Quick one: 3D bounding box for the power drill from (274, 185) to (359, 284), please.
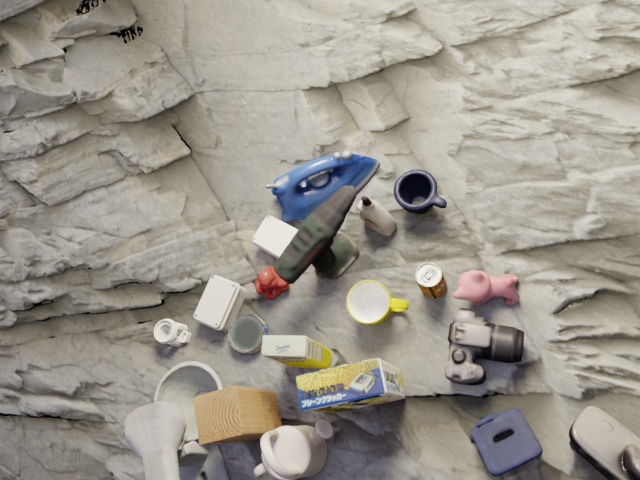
[{"bbox_3d":[0.011,0.004,1.194,0.230,0.209,0.075,-47,66,-1],"label":"power drill"}]

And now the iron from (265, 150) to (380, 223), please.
[{"bbox_3d":[0.004,-0.145,1.280,0.258,0.142,0.118,-27,67,8],"label":"iron"}]

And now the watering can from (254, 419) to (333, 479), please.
[{"bbox_3d":[-0.055,0.402,1.097,0.100,0.194,0.173,34,86,24],"label":"watering can"}]

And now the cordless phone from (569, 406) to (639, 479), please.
[{"bbox_3d":[0.493,0.348,0.947,0.147,0.185,0.094,37,87,24],"label":"cordless phone"}]

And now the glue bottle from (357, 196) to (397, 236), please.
[{"bbox_3d":[0.110,-0.059,1.202,0.078,0.173,0.037,27,83,23],"label":"glue bottle"}]

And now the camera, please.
[{"bbox_3d":[0.315,0.208,1.093,0.136,0.101,0.143,6,75,19],"label":"camera"}]

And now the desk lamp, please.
[{"bbox_3d":[-0.286,0.436,1.149,0.118,0.214,0.203,-30,67,7],"label":"desk lamp"}]

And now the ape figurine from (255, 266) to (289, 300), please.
[{"bbox_3d":[-0.111,0.090,1.269,0.077,0.092,0.076,6,75,19],"label":"ape figurine"}]

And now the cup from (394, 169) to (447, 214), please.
[{"bbox_3d":[0.220,-0.087,1.220,0.117,0.095,0.092,28,83,23],"label":"cup"}]

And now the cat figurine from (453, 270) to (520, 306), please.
[{"bbox_3d":[0.325,0.089,1.119,0.127,0.118,0.067,-7,71,15],"label":"cat figurine"}]

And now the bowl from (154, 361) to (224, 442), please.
[{"bbox_3d":[-0.270,0.351,1.247,0.167,0.075,0.167,-5,72,16],"label":"bowl"}]

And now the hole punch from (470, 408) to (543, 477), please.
[{"bbox_3d":[0.335,0.367,1.042,0.108,0.091,0.101,-30,67,7],"label":"hole punch"}]
